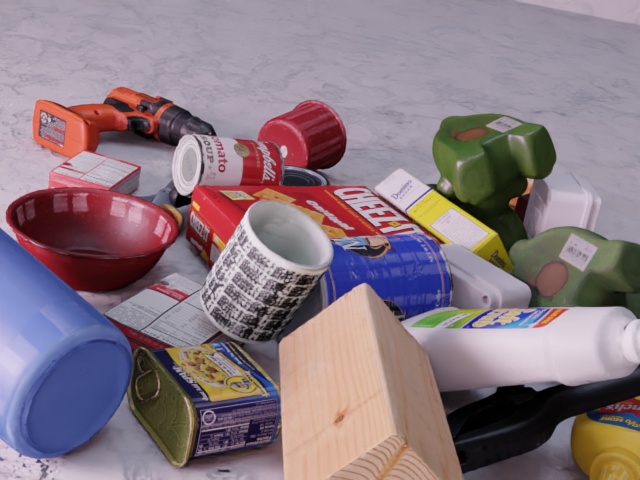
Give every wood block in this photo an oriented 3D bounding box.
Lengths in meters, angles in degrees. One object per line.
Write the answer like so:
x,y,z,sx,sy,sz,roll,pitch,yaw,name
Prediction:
0.032,0.129,0.756,0.090,0.091,0.206,49,14,-20,wood block

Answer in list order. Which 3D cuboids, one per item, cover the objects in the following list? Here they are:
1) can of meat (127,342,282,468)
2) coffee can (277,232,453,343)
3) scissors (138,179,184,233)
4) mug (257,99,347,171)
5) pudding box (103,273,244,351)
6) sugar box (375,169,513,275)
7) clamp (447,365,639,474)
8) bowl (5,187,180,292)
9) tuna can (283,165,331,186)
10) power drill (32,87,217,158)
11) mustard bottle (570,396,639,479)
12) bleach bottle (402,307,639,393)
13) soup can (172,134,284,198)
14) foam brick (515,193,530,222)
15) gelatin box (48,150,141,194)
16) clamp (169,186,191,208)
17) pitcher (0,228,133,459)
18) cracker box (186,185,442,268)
-0.087,0.120,0.809,0.083,0.057,0.102,-4,27,-35,can of meat
0.035,0.047,0.970,0.140,0.103,0.103,-3,27,-31,coffee can
-0.192,-0.049,1.194,0.096,0.016,0.202,10,23,-12,scissors
-0.035,-0.122,1.358,0.117,0.093,0.081,-10,12,38,mug
-0.122,0.075,0.917,0.090,0.039,0.113,23,28,19,pudding box
0.136,-0.004,1.144,0.048,0.093,0.176,-38,41,-6,sugar box
0.171,0.135,0.853,0.165,0.036,0.209,-10,9,43,clamp
-0.217,0.004,1.013,0.162,0.055,0.162,9,23,-4,bowl
-0.031,-0.059,1.267,0.086,0.034,0.086,9,24,-4,tuna can
-0.247,-0.141,1.333,0.185,0.057,0.187,22,23,32,power drill
0.257,0.159,0.869,0.096,0.058,0.191,13,23,24,mustard bottle
0.164,0.083,0.838,0.102,0.068,0.251,-14,1,-37,bleach bottle
-0.099,-0.077,1.145,0.102,0.068,0.069,3,24,-34,soup can
0.279,-0.028,1.314,0.053,0.051,0.078,29,29,35,foam brick
-0.251,-0.067,1.192,0.073,0.030,0.089,16,25,9,gelatin box
-0.102,-0.056,1.227,0.120,0.039,0.171,25,22,-6,clamp
-0.261,0.057,0.787,0.243,0.145,0.149,30,62,31,pitcher
-0.007,0.001,1.094,0.213,0.072,0.164,-3,27,-30,cracker box
